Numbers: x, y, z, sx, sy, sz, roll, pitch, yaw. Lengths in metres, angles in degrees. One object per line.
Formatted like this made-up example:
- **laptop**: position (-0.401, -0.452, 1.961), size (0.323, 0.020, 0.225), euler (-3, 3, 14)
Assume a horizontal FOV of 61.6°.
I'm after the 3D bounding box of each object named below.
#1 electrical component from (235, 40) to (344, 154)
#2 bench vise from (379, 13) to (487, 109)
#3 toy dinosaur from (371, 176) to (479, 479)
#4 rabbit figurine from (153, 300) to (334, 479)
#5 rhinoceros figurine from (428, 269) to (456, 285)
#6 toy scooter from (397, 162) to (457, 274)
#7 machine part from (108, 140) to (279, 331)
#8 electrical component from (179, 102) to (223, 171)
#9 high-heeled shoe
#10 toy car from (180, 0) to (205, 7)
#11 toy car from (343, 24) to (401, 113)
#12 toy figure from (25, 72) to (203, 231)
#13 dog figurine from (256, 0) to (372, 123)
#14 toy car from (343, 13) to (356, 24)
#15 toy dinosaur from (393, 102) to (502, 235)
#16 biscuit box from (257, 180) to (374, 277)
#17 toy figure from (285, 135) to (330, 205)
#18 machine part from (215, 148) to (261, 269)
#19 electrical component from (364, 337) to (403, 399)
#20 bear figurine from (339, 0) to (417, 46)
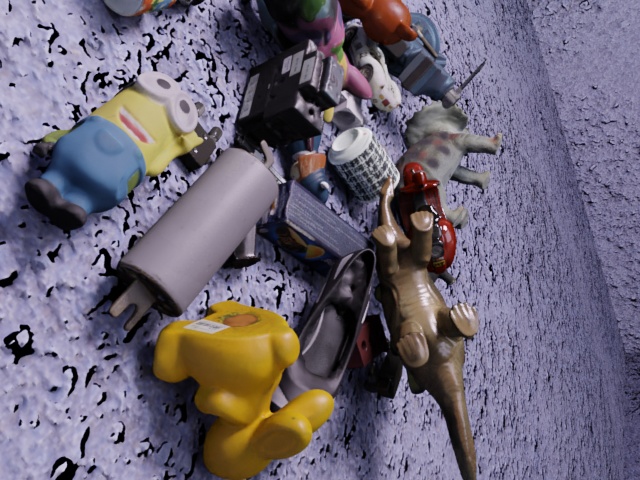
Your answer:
- **electrical component**: position (-0.035, -0.180, 0.673), size (0.058, 0.134, 0.115), euler (34, 57, -44)
- **bench vise**: position (0.198, -0.342, 1.015), size (0.224, 0.128, 0.240), euler (38, 29, 11)
- **toy dinosaur**: position (0.145, 0.130, 0.732), size (0.198, 0.105, 0.471), euler (79, 0, -69)
- **rabbit figurine**: position (-0.070, 0.160, 0.539), size (0.122, 0.163, 0.173), euler (-20, 117, -71)
- **rhinoceros figurine**: position (0.190, 0.044, 0.984), size (0.112, 0.073, 0.190), euler (59, 40, -8)
- **toy scooter**: position (0.161, -0.041, 0.821), size (0.135, 0.075, 0.184), euler (48, 28, -77)
- **machine part**: position (-0.116, -0.011, 0.534), size (0.079, 0.079, 0.243), euler (55, 53, -29)
- **electrical component**: position (-0.145, -0.110, 0.597), size (0.063, 0.021, 0.094), euler (55, 41, -31)
- **high-heeled shoe**: position (0.014, 0.122, 0.642), size (0.086, 0.145, 0.249), euler (27, 40, -10)
- **toy car**: position (-0.151, -0.353, 0.603), size (0.103, 0.109, 0.161), euler (22, 73, -25)
- **toy car**: position (0.084, -0.291, 0.899), size (0.073, 0.056, 0.202), euler (36, 32, -44)
- **toy figure**: position (-0.186, -0.086, 0.486), size (0.180, 0.089, 0.082), euler (-58, 139, -34)
- **dog figurine**: position (0.000, -0.271, 0.729), size (0.108, 0.192, 0.219), euler (-33, 112, -5)
- **toy car**: position (0.077, -0.450, 0.975), size (0.202, 0.053, 0.089), euler (-40, 110, -50)
- **toy dinosaur**: position (0.201, -0.117, 0.989), size (0.405, 0.192, 0.131), euler (-51, 151, -31)
- **biscuit box**: position (-0.002, -0.002, 0.733), size (0.202, 0.059, 0.063), euler (36, 52, -43)
- **toy figure**: position (-0.020, -0.121, 0.740), size (0.064, 0.058, 0.154), euler (24, 56, -74)
- **machine part**: position (-0.094, -0.034, 0.634), size (0.084, 0.039, 0.139), euler (20, 64, -57)
- **electrical component**: position (0.105, 0.200, 0.843), size (0.078, 0.045, 0.102), euler (85, 26, -46)
- **bear figurine**: position (0.071, -0.392, 0.839), size (0.196, 0.120, 0.131), euler (19, 105, -12)
